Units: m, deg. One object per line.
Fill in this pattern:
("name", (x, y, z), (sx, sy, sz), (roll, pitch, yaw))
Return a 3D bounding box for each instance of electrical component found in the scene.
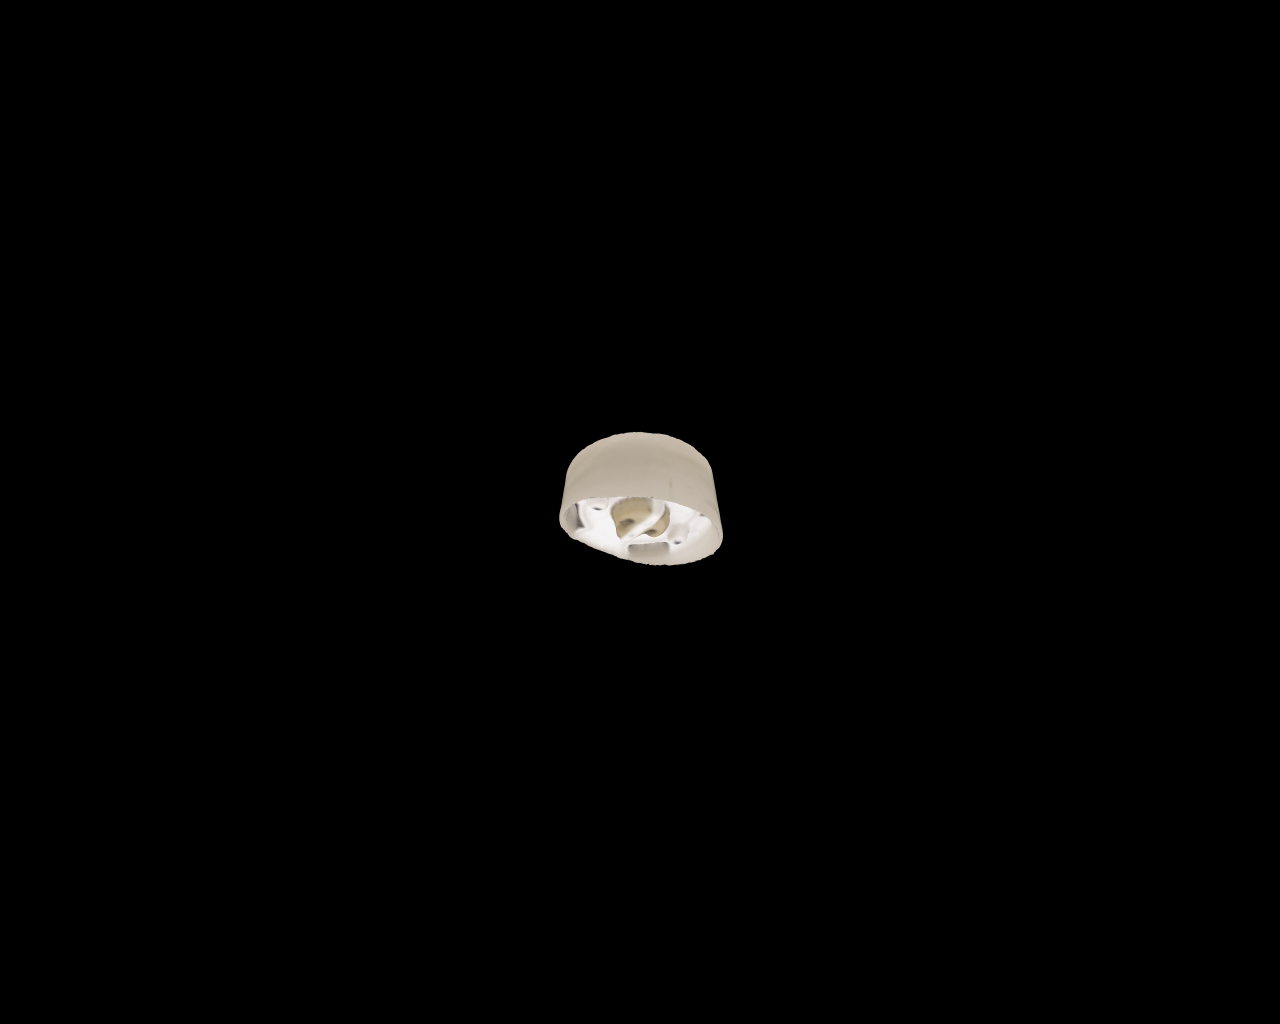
("electrical component", (0.001, -0.003, 0.650), (0.099, 0.064, 0.099), (0, -35, 0))
